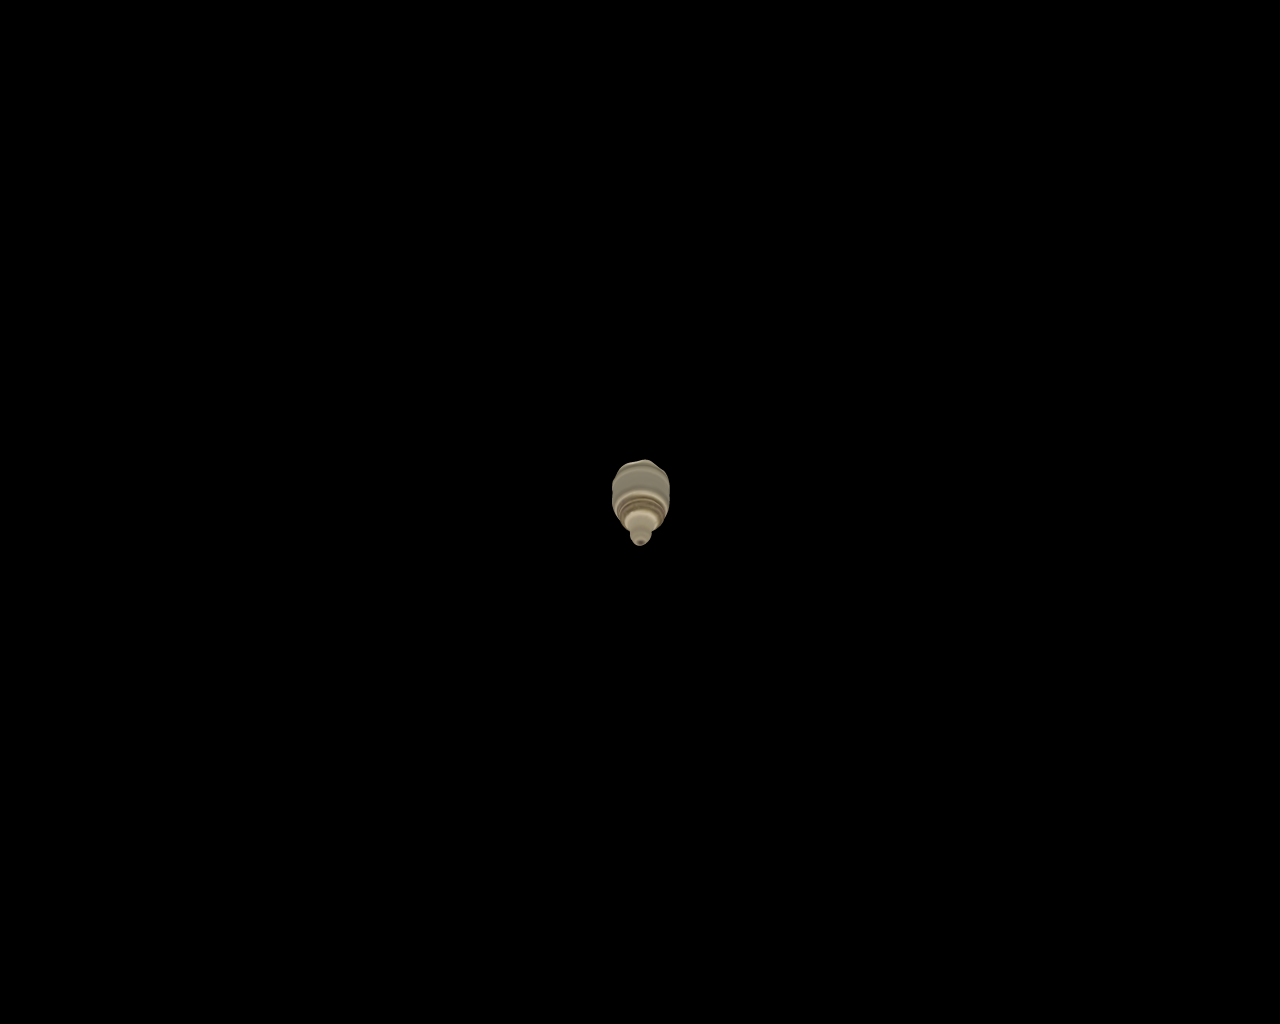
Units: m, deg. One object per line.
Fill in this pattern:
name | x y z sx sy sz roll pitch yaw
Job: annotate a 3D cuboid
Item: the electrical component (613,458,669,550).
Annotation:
electrical component | 0.001 -0.003 0.650 0.035 0.035 0.061 0 43 0
